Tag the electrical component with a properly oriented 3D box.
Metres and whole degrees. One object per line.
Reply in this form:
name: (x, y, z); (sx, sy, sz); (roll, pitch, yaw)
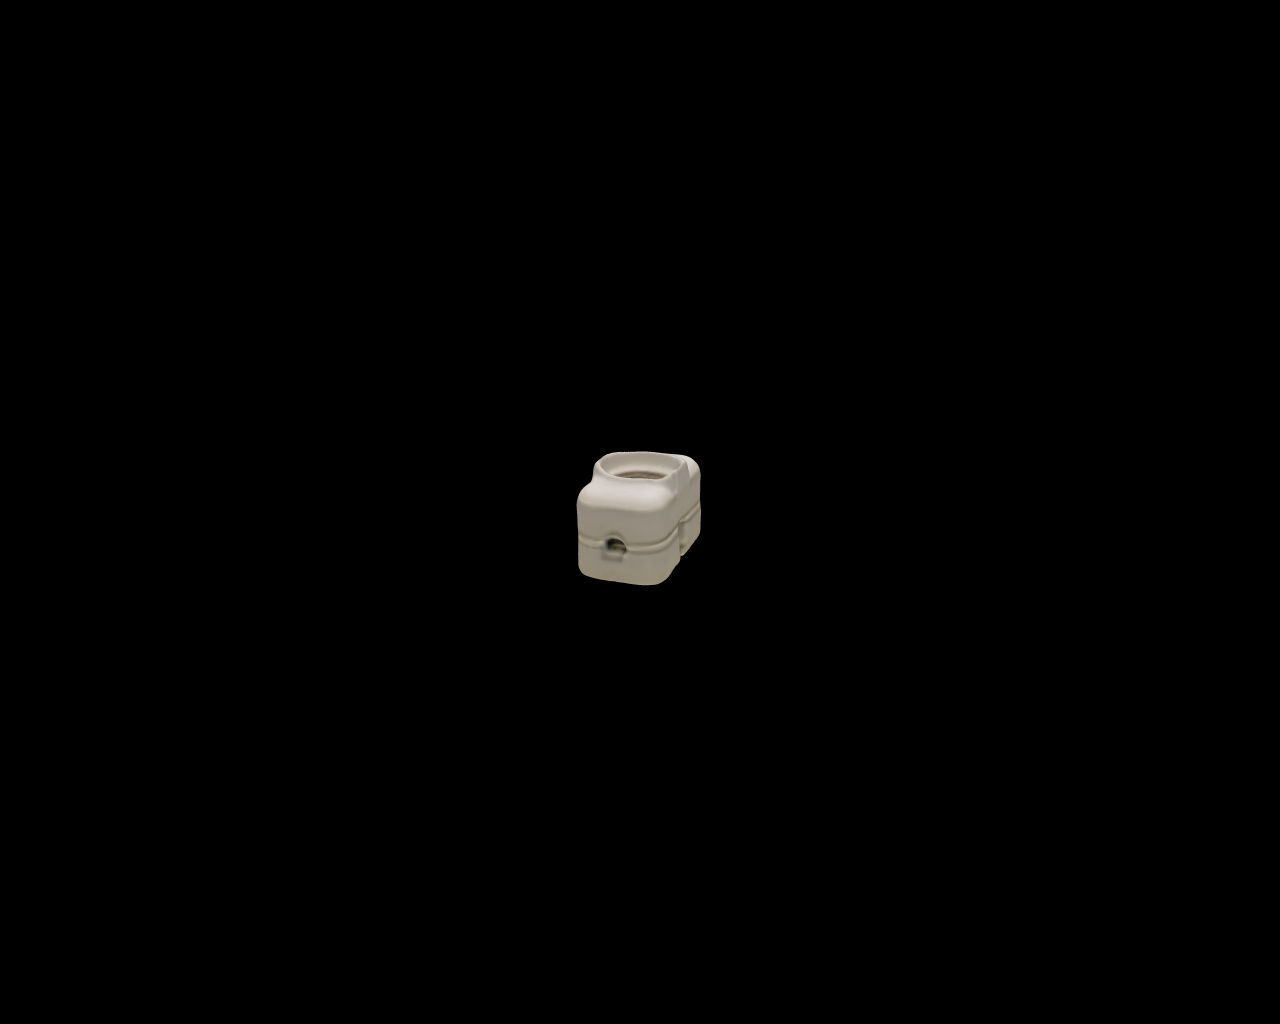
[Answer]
electrical component: (0.001, -0.003, 0.650); (0.054, 0.059, 0.095); (7, 22, 18)
